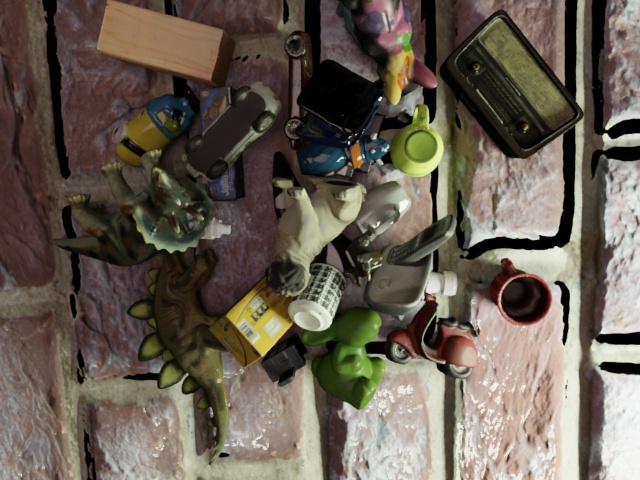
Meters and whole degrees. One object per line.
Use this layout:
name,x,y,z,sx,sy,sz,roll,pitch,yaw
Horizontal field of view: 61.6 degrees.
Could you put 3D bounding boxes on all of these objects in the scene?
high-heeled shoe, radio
high-heeled shoe,0.001,-0.046,0.968,0.145,0.086,0.248,-10,103,7
radio,0.320,-0.256,0.918,0.131,0.073,0.229,-39,92,8

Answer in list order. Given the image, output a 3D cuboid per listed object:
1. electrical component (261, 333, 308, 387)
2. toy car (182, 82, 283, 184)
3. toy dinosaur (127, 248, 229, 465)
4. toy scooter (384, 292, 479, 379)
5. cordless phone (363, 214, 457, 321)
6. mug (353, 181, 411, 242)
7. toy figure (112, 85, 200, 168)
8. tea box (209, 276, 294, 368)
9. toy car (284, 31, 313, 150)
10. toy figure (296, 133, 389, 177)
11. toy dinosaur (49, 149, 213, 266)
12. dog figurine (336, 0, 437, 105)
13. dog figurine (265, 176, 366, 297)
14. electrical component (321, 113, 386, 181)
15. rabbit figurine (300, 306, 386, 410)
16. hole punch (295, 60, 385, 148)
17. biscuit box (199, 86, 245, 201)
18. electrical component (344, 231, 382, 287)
electrical component,-0.067,0.224,0.989,0.075,0.119,0.047,-31,94,10
toy car,-0.151,-0.181,0.913,0.202,0.056,0.073,-43,87,12
toy dinosaur,-0.238,0.184,1.010,0.199,0.105,0.471,-23,85,15
toy scooter,0.214,0.170,0.972,0.184,0.075,0.135,16,90,-12
cordless phone,0.163,0.045,0.903,0.089,0.146,0.184,34,142,-9
mug,0.108,-0.054,0.948,0.107,0.110,0.080,-37,111,0
toy figure,-0.294,-0.204,0.975,0.180,0.082,0.089,-31,92,5
tea box,-0.102,0.131,0.952,0.098,0.169,0.068,50,131,-1
toy car,-0.035,-0.259,0.940,0.053,0.089,0.202,0,97,1
toy figure,0.038,-0.148,0.906,0.155,0.064,0.058,-12,56,2
toy dinosaur,-0.337,-0.022,0.954,0.405,0.131,0.192,-34,83,35
dog figurine,0.112,-0.337,0.880,0.108,0.191,0.219,-24,79,1
dog figurine,-0.005,-0.004,0.902,0.172,0.121,0.190,-1,108,-12
electrical component,0.045,-0.172,0.961,0.115,0.058,0.134,19,99,4
rabbit figurine,0.054,0.188,0.978,0.159,0.121,0.170,23,115,23
hole punch,0.028,-0.208,0.869,0.116,0.092,0.142,30,64,4
biscuit box,-0.178,-0.171,0.977,0.059,0.063,0.202,-2,97,6
electrical component,0.072,0.035,0.917,0.045,0.102,0.078,-22,81,-21
